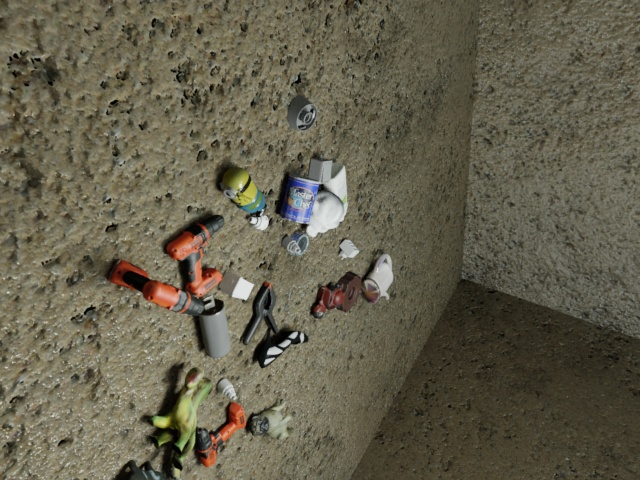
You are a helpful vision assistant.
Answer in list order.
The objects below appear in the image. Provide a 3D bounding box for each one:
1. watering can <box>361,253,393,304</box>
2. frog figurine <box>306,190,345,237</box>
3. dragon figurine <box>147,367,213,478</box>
[{"bbox_3d":[0.289,0.225,2.500,0.228,0.104,0.339,-45,142,-38],"label":"watering can"},{"bbox_3d":[0.006,-0.091,1.810,0.162,0.122,0.136,-47,111,-23],"label":"frog figurine"},{"bbox_3d":[-0.378,0.521,1.510,0.248,0.123,0.400,-52,159,-45],"label":"dragon figurine"}]
